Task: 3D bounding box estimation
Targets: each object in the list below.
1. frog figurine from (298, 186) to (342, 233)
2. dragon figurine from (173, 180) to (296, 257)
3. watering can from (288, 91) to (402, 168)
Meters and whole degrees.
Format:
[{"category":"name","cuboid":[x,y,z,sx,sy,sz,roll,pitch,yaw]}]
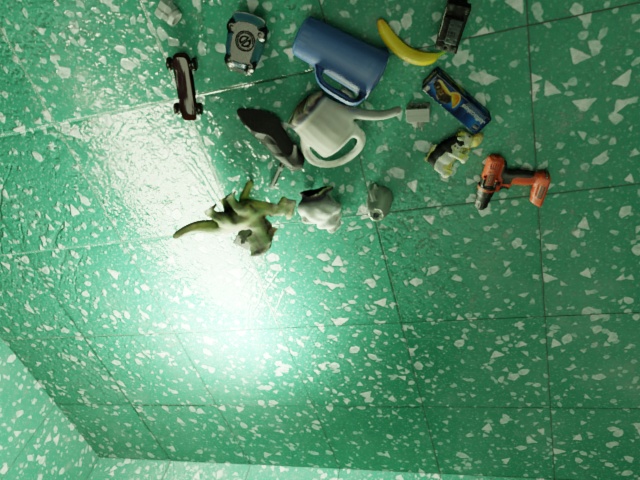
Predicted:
[{"category":"frog figurine","cuboid":[0.005,-0.084,1.662,0.137,0.124,0.157,-18,108,3]},{"category":"dragon figurine","cuboid":[-0.259,-0.041,1.704,0.408,0.124,0.241,-33,104,12]},{"category":"watering can","cuboid":[0.049,-0.336,1.465,0.222,0.106,0.342,41,134,-16]}]
